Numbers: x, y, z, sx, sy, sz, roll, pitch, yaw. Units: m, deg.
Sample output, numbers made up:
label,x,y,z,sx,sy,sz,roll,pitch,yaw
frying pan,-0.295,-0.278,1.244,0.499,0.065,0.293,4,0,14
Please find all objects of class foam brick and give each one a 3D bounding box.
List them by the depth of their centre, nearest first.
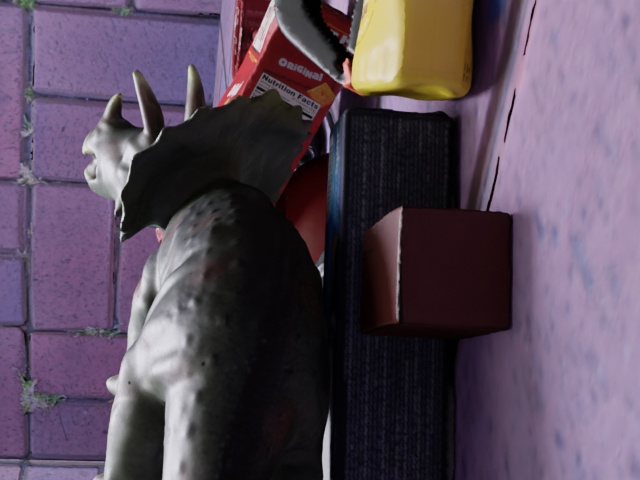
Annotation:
label,x,y,z,sx,sy,sz,roll,pitch,yaw
foam brick,0.052,0.017,0.492,0.078,0.051,0.053,140,133,-77

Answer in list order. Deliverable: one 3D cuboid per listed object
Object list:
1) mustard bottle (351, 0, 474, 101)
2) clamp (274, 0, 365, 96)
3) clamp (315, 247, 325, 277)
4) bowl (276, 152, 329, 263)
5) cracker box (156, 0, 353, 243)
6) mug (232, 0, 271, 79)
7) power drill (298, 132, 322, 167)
label,x,y,z,sx,sy,sz,roll,pitch,yaw
mustard bottle,0.052,-0.168,0.532,0.096,0.058,0.191,-135,49,-83
clamp,-0.004,-0.195,0.718,0.036,0.165,0.210,12,-110,-58
clamp,0.019,0.011,0.681,0.120,0.039,0.172,-64,16,-17
bowl,-0.006,0.001,0.837,0.162,0.055,0.162,-178,90,-81
cracker box,-0.051,-0.090,0.839,0.214,0.072,0.164,-61,12,9
mug,-0.040,-0.196,1.027,0.117,0.081,0.093,-127,41,-76
power drill,-0.041,-0.062,1.077,0.184,0.057,0.188,-109,26,-58
